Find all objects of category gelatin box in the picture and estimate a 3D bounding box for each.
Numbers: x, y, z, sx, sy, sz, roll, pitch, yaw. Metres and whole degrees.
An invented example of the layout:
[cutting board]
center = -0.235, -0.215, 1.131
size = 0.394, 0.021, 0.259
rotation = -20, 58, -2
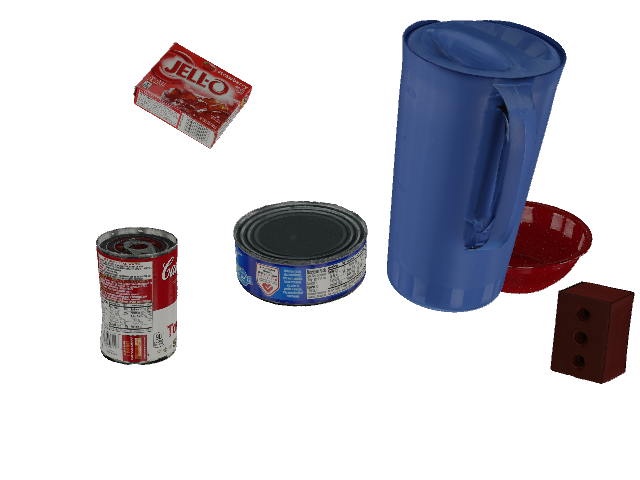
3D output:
[gelatin box]
center = -0.121, -0.139, 1.013
size = 0.089, 0.073, 0.030
rotation = 31, -37, 2

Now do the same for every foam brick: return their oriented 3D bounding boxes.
[foam brick]
center = 0.244, 0.082, 0.959
size = 0.053, 0.078, 0.051
rotation = 12, 17, 37

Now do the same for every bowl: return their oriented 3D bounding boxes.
[bowl]
center = 0.215, 0.013, 1.177
size = 0.162, 0.055, 0.162
rotation = -1, 28, 0

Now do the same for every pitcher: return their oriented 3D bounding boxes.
[pitcher]
center = 0.125, -0.056, 0.914
size = 0.145, 0.243, 0.149
rotation = 21, 35, 24

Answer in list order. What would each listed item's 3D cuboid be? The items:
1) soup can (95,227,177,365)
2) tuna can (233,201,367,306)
[soup can]
center = -0.157, 0.048, 0.914
size = 0.068, 0.102, 0.068
rotation = 2, 20, -1
[tuna can]
center = -0.013, 0.007, 0.687
size = 0.086, 0.034, 0.086
rotation = -1, 28, 0
